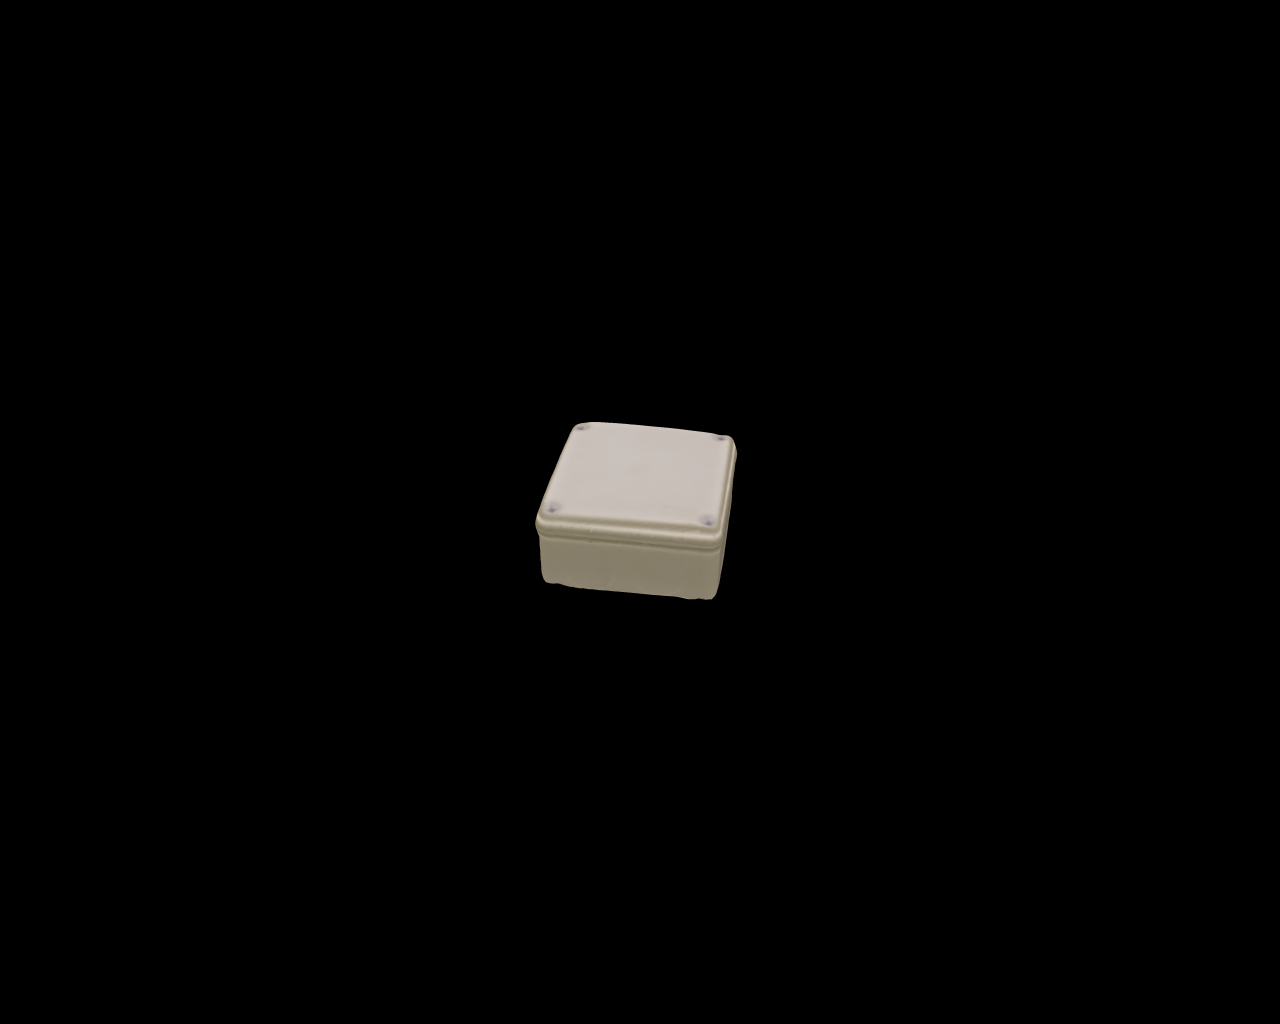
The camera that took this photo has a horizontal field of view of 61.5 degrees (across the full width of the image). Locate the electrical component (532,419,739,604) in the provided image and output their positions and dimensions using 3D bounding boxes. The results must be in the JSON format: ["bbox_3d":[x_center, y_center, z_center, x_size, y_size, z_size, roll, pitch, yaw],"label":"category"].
[{"bbox_3d":[0.001,-0.003,0.650,0.109,0.056,0.109,6,37,8],"label":"electrical component"}]
